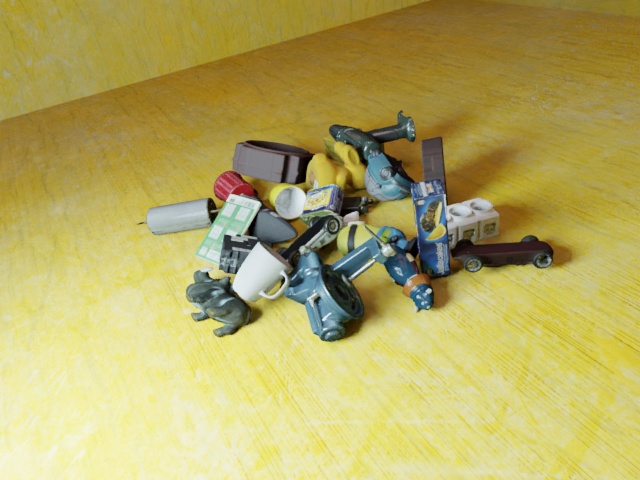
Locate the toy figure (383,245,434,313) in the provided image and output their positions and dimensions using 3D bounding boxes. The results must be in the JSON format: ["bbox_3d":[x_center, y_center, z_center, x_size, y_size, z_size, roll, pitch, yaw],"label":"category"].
[{"bbox_3d":[0.180,0.075,1.056,0.058,0.064,0.155,-18,52,-22],"label":"toy figure"}]

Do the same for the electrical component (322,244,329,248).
[{"bbox_3d":[-0.003,-0.004,1.273,0.094,0.021,0.063,-34,40,-28],"label":"electrical component"}]

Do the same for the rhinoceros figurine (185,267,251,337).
[{"bbox_3d":[-0.214,0.118,1.098,0.112,0.073,0.191,-30,38,-26],"label":"rhinoceros figurine"}]

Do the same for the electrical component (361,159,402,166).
[{"bbox_3d":[0.170,-0.198,1.502,0.119,0.047,0.075,0,35,15],"label":"electrical component"}]

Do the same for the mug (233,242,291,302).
[{"bbox_3d":[-0.112,0.076,1.058,0.110,0.080,0.107,43,96,26],"label":"mug"}]

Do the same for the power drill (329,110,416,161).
[{"bbox_3d":[0.151,-0.304,1.520,0.207,0.085,0.232,-13,32,-13],"label":"power drill"}]

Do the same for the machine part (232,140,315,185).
[{"bbox_3d":[-0.126,-0.222,1.508,0.201,0.087,0.201,16,18,17],"label":"machine part"}]

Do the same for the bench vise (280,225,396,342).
[{"bbox_3d":[0.040,0.066,1.024,0.240,0.128,0.224,-39,34,22],"label":"bench vise"}]

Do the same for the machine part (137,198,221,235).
[{"bbox_3d":[-0.358,-0.061,1.402,0.243,0.079,0.079,-10,32,9],"label":"machine part"}]

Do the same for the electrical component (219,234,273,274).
[{"bbox_3d":[-0.162,0.033,1.182,0.115,0.058,0.134,12,16,-10],"label":"electrical component"}]

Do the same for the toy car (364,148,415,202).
[{"bbox_3d":[0.164,-0.155,1.379,0.109,0.103,0.162,20,30,-43],"label":"toy car"}]

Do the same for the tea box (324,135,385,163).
[{"bbox_3d":[0.103,-0.278,1.624,0.098,0.068,0.170,-30,39,-27],"label":"tea box"}]

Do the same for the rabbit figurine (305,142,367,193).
[{"bbox_3d":[0.055,-0.179,1.436,0.173,0.162,0.122,-1,17,-19],"label":"rabbit figurine"}]

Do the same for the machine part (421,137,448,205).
[{"bbox_3d":[0.278,-0.160,1.309,0.056,0.179,0.179,-5,33,13],"label":"machine part"}]

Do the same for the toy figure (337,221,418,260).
[{"bbox_3d":[0.122,0.008,1.170,0.180,0.082,0.089,16,39,31],"label":"toy figure"}]

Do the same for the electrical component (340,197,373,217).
[{"bbox_3d":[0.080,-0.089,1.362,0.102,0.045,0.078,1,35,16],"label":"electrical component"}]

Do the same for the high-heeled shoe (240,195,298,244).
[{"bbox_3d":[-0.130,-0.057,1.358,0.249,0.086,0.145,20,26,26],"label":"high-heeled shoe"}]

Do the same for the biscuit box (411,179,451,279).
[{"bbox_3d":[0.222,-0.017,1.066,0.059,0.202,0.063,-9,34,7],"label":"biscuit box"}]

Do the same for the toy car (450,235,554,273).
[{"bbox_3d":[0.369,0.031,1.091,0.202,0.053,0.089,-5,28,1],"label":"toy car"}]

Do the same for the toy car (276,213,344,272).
[{"bbox_3d":[-0.025,0.009,1.199,0.202,0.056,0.074,-44,27,-25],"label":"toy car"}]
